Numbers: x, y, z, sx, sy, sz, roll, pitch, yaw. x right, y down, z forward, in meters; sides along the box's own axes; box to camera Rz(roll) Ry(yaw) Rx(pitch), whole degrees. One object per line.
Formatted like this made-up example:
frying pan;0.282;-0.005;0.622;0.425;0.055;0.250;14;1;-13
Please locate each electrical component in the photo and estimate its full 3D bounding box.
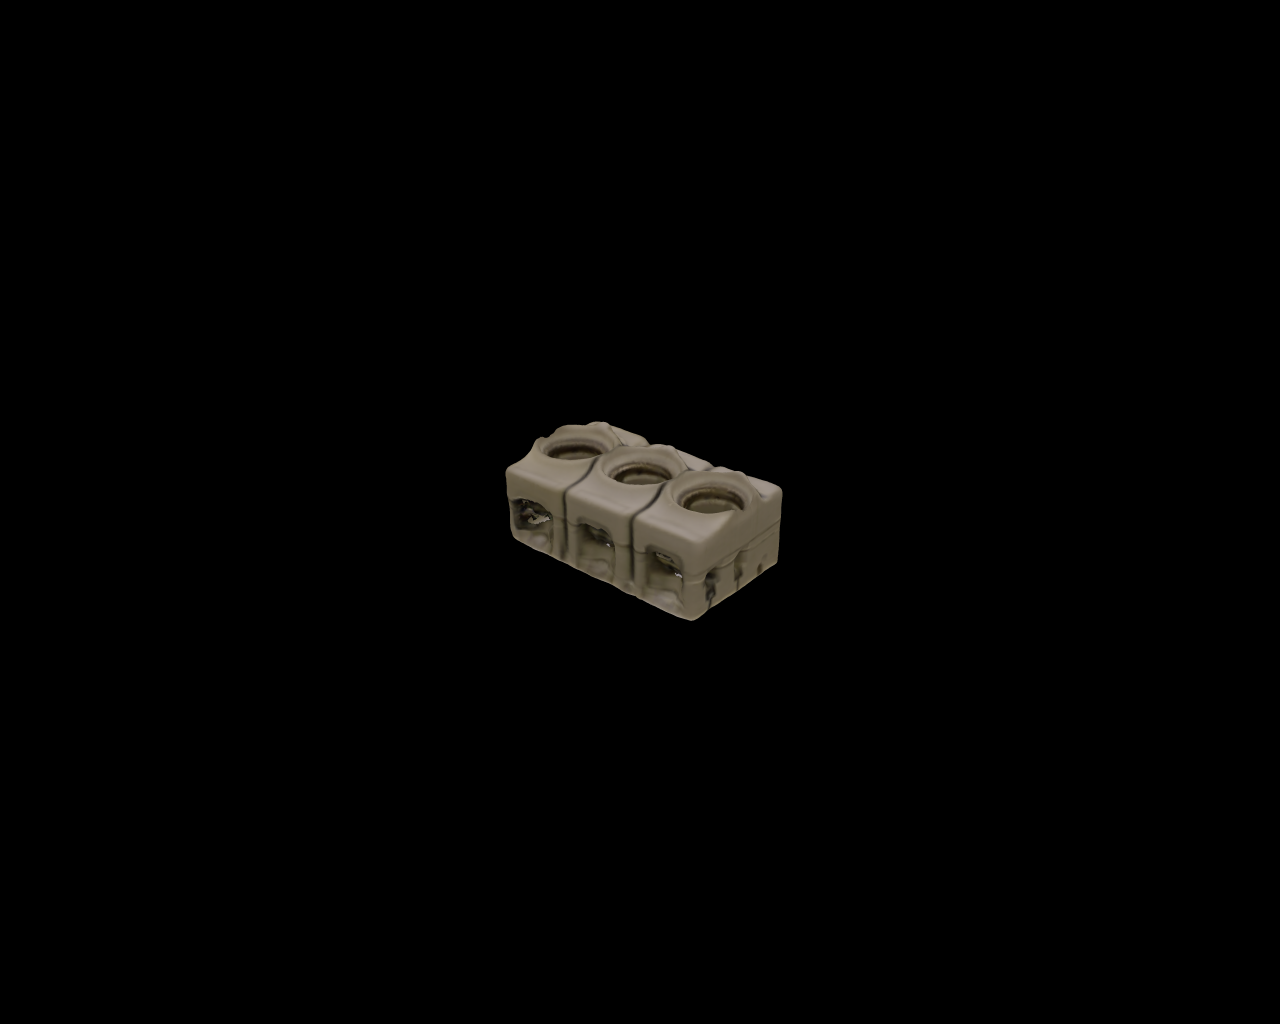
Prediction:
electrical component;0.001;-0.003;0.650;0.150;0.061;0.090;22;37;34
